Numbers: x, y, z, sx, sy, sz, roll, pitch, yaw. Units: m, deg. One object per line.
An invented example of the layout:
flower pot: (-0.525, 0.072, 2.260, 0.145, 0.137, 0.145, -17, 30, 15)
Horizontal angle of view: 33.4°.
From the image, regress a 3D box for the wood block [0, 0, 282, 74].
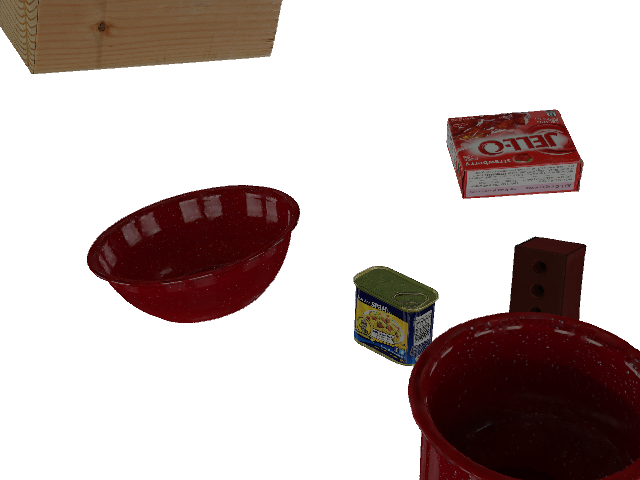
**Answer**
wood block: (-0.141, -0.199, 0.855, 0.205, 0.091, 0.090, -10, 42, -31)

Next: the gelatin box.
gelatin box: (0.144, -0.066, 0.799, 0.089, 0.030, 0.073, -5, 38, -1)

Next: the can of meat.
can of meat: (0.086, 0.090, 1.254, 0.102, 0.084, 0.057, 25, 37, 37)

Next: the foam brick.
foam brick: (0.210, 0.041, 0.989, 0.053, 0.078, 0.051, 10, 17, 32)

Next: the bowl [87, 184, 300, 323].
bowl: (-0.089, 0.016, 0.802, 0.162, 0.055, 0.162, -11, 25, 5)

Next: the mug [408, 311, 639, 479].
mug: (0.090, 0.088, 0.398, 0.117, 0.081, 0.093, 5, 36, 9)
